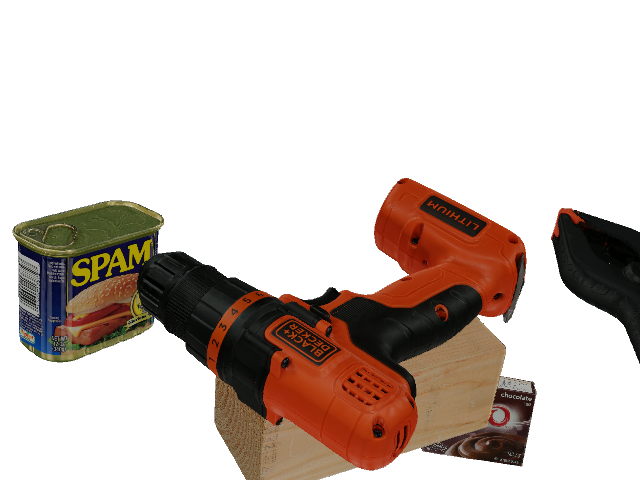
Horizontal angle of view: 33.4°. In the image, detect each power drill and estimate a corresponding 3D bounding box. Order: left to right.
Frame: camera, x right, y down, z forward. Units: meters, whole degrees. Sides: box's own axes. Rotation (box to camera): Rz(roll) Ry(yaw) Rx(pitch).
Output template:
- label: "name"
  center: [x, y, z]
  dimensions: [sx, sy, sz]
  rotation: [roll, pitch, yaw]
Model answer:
- label: "power drill"
  center: [0.014, 0.031, 0.610]
  dimensions: [0.185, 0.057, 0.187]
  rotation: [32, 46, 28]

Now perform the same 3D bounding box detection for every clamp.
- label: "clamp"
  center: [0.229, 0.035, 0.724]
  dimensions: [0.120, 0.039, 0.172]
  rotation: [-6, 43, -28]

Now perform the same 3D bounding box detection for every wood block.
- label: "wood block"
  center: [0.029, 0.115, 0.839]
  dimensions: [0.205, 0.090, 0.091]
  rotation: [-12, 37, -25]

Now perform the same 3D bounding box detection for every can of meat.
- label: "can of meat"
  center: [-0.159, 0.027, 0.734]
  dimensions: [0.058, 0.084, 0.101]
  rotation: [23, 27, 35]

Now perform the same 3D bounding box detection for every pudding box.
- label: "pudding box"
  center: [0.170, 0.190, 1.156]
  dimensions: [0.113, 0.090, 0.039]
  rotation: [7, 21, 3]
